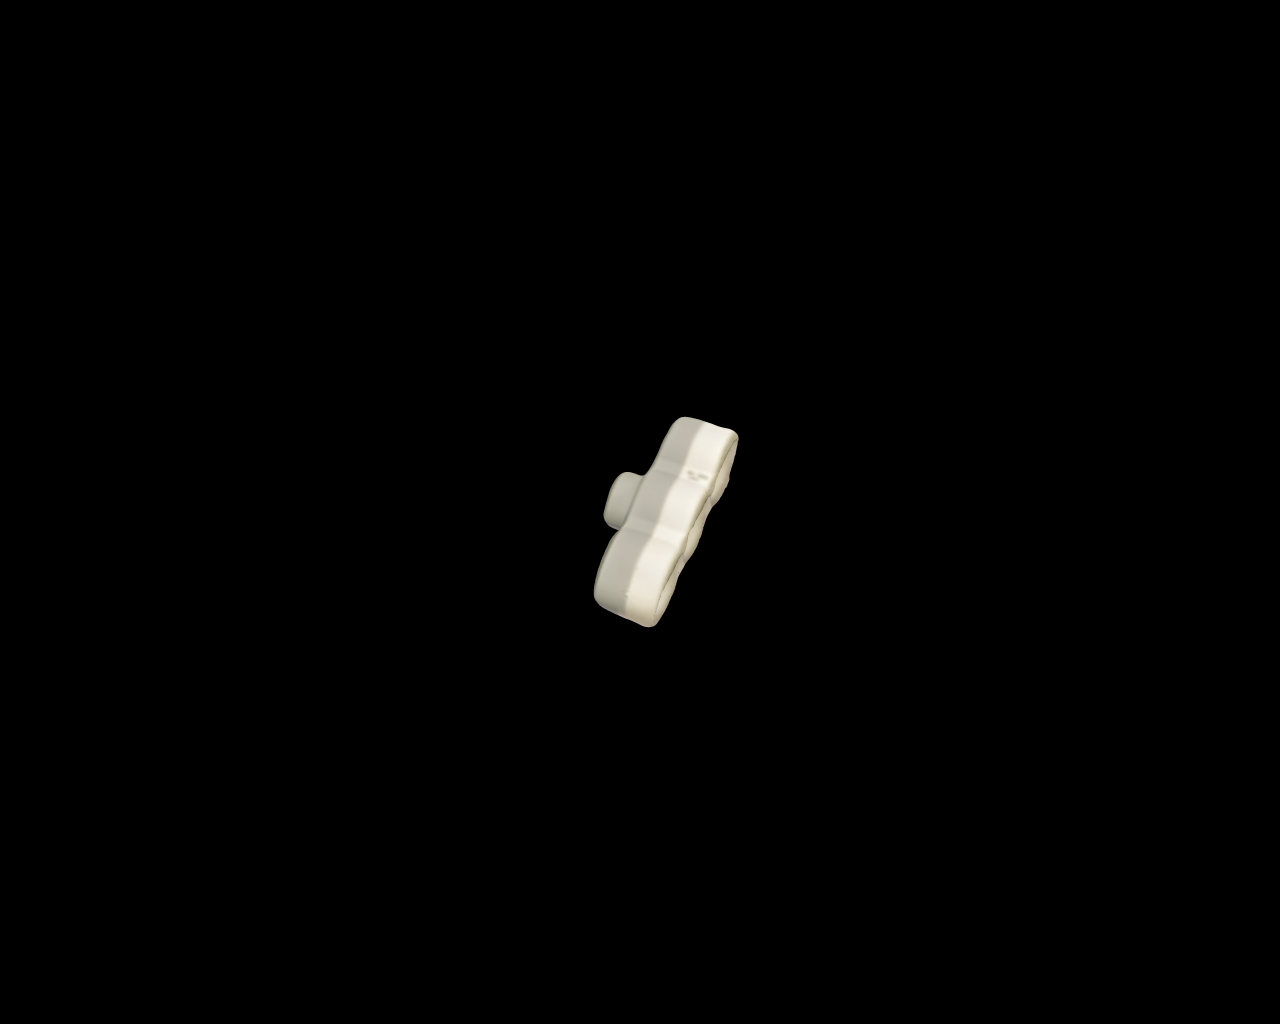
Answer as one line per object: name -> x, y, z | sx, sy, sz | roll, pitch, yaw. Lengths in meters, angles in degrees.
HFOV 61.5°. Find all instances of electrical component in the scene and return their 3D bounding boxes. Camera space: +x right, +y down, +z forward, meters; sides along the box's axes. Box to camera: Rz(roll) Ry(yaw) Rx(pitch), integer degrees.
electrical component -> 0.001, -0.003, 0.650 | 0.074, 0.138, 0.052 | 21, -28, 12
